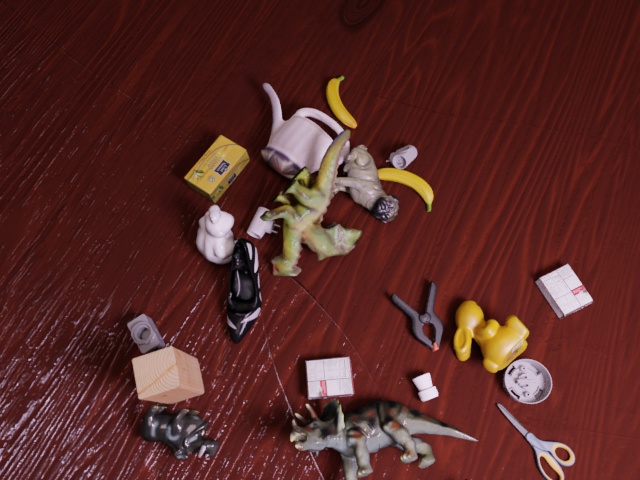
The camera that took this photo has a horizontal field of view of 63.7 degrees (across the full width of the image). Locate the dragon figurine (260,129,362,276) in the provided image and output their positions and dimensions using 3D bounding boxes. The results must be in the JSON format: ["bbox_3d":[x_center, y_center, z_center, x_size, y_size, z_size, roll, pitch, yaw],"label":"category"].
[{"bbox_3d":[0.004,-0.068,1.341,0.409,0.123,0.242,-44,95,4],"label":"dragon figurine"}]

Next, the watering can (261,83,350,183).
[{"bbox_3d":[-0.084,-0.299,1.477,0.350,0.102,0.227,36,75,15],"label":"watering can"}]

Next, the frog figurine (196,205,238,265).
[{"bbox_3d":[-0.270,-0.012,1.338,0.123,0.157,0.139,-26,69,-6],"label":"frog figurine"}]
